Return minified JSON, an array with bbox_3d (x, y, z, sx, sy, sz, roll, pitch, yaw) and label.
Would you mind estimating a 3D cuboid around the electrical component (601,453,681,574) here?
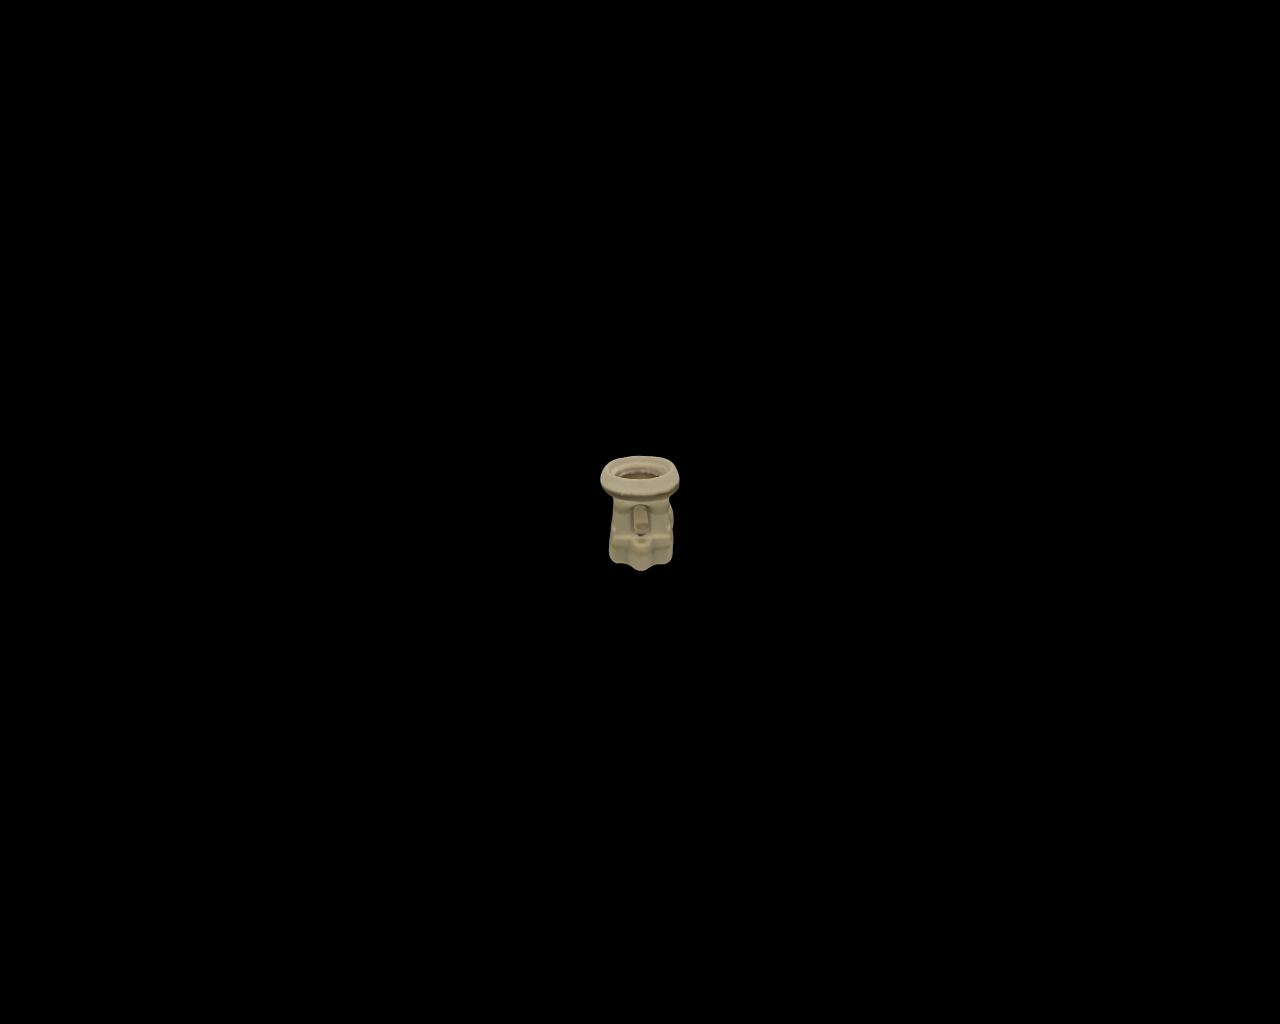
[{"bbox_3d":[0.001,-0.003,0.650,0.048,0.055,0.066,0,25,0],"label":"electrical component"}]
